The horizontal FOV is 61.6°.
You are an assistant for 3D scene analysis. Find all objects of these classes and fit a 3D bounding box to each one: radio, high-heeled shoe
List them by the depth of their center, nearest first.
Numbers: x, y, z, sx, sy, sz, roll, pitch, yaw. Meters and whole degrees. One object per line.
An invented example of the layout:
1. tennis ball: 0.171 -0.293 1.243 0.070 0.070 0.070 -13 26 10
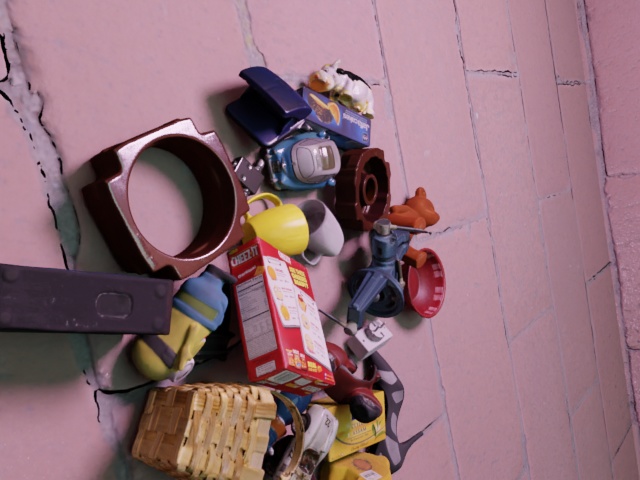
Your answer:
1. radio: -0.296 0.075 0.632 0.229 0.131 0.073 10 77 -46
2. high-heeled shoe: 0.115 0.358 1.116 0.145 0.086 0.248 -28 89 -12

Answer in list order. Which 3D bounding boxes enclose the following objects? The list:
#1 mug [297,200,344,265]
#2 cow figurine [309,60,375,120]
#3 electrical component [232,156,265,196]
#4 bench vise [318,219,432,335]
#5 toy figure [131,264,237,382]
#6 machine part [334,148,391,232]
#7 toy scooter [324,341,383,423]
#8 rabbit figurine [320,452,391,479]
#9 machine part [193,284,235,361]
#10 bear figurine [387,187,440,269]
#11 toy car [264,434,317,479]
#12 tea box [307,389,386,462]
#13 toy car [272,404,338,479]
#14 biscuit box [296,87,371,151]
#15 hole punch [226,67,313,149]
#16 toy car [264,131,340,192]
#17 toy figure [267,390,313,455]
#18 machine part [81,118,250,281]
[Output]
1. mug: -0.002 -0.003 0.994 0.107 0.081 0.109 43 54 -47
2. cow figurine: 0.046 -0.310 1.079 0.167 0.068 0.098 27 62 -46
3. electrical component: -0.128 -0.109 0.909 0.063 0.021 0.094 45 57 -34
4. bench vise: 0.108 0.083 1.044 0.240 0.129 0.223 -49 155 -43
5. toy figure: -0.191 0.115 0.763 0.180 0.089 0.082 -61 168 -13
6. machine part: 0.087 -0.102 1.085 0.179 0.056 0.179 -16 109 -58
7. toy scooter: 0.051 0.247 0.993 0.075 0.184 0.135 -57 163 23
8. rabbit figurine: 0.070 0.497 1.023 0.162 0.122 0.173 5 97 -56
9. machine part: -0.168 0.117 0.836 0.084 0.039 0.139 14 78 -40
10. bear figurine: 0.217 -0.034 1.199 0.196 0.132 0.120 -27 123 -39
11. toy car: -0.032 0.435 0.940 0.089 0.053 0.202 -28 103 -39
12. tea box: 0.049 0.346 1.024 0.169 0.068 0.098 -1 87 -46
13. toy car: -0.035 0.365 0.869 0.073 0.056 0.202 52 56 -39
14. biscuit box: 0.017 -0.230 1.047 0.202 0.059 0.062 12 78 -46
15. hole punch: -0.078 -0.232 0.894 0.142 0.092 0.116 41 52 7
16. toy car: -0.019 -0.145 0.972 0.161 0.103 0.109 -17 98 -48
17. toy figure: -0.069 0.298 0.910 0.154 0.064 0.057 -45 156 -34
18. machine part: -0.214 -0.056 0.768 0.201 0.087 0.201 -39 116 -41
